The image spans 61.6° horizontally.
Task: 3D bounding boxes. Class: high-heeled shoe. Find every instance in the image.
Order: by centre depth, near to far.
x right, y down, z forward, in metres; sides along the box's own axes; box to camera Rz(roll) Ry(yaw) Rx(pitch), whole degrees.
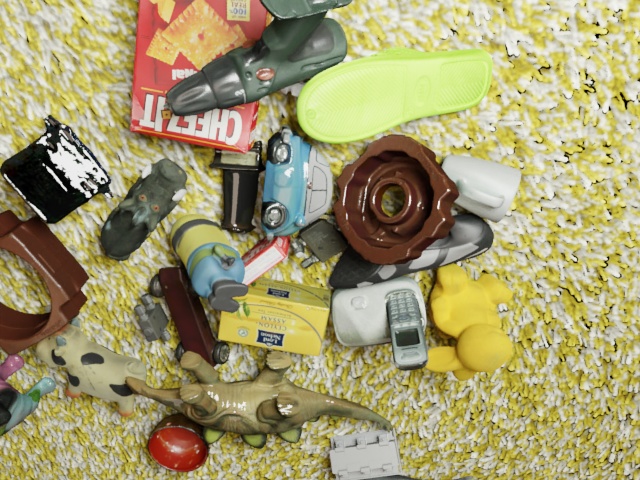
[{"bbox_3d":[0.142,0.027,0.839,0.249,0.086,0.145,-32,141,33],"label":"high-heeled shoe"}]

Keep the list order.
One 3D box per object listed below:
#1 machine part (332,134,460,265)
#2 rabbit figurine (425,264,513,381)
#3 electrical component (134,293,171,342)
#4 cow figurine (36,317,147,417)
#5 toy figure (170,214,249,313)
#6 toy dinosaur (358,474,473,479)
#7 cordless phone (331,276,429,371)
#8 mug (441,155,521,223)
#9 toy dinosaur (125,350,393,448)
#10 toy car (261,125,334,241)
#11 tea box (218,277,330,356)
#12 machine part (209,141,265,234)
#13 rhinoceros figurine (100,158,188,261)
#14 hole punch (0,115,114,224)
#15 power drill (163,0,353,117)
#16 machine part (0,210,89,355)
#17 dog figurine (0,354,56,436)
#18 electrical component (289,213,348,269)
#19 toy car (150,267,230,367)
[{"bbox_3d":[0.104,-0.053,0.750,0.180,0.056,0.179,-4,83,33],"label":"machine part"},{"bbox_3d":[0.219,0.136,0.806,0.122,0.173,0.162,24,109,-20],"label":"rabbit figurine"},{"bbox_3d":[-0.278,0.138,0.896,0.021,0.063,0.093,-15,113,9],"label":"electrical component"},{"bbox_3d":[-0.394,0.212,0.925,0.195,0.085,0.127,24,119,-5],"label":"cow figurine"},{"bbox_3d":[-0.162,0.026,0.785,0.082,0.180,0.089,-42,132,7],"label":"toy figure"},{"bbox_3d":[0.080,0.511,1.018,0.192,0.131,0.404,37,104,-13],"label":"toy dinosaur"},{"bbox_3d":[0.091,0.139,0.812,0.147,0.184,0.088,-9,117,7],"label":"cordless phone"},{"bbox_3d":[0.216,-0.075,0.759,0.107,0.109,0.080,22,119,9],"label":"mug"},{"bbox_3d":[-0.088,0.275,0.902,0.472,0.105,0.198,9,140,-6],"label":"toy dinosaur"},{"bbox_3d":[-0.031,-0.079,0.771,0.103,0.109,0.161,7,106,-8],"label":"toy car"},{"bbox_3d":[-0.074,0.120,0.876,0.170,0.068,0.098,9,114,-2],"label":"tea box"},{"bbox_3d":[-0.122,-0.079,0.803,0.084,0.039,0.138,-1,101,-6],"label":"machine part"},{"bbox_3d":[-0.262,-0.048,0.790,0.073,0.112,0.190,42,117,-12],"label":"rhinoceros figurine"},{"bbox_3d":[-0.387,-0.097,0.799,0.116,0.092,0.142,-39,106,-13],"label":"hole punch"},{"bbox_3d":[-0.058,-0.215,0.588,0.232,0.207,0.086,-24,80,-21],"label":"power drill"},{"bbox_3d":[-0.498,0.068,0.867,0.201,0.087,0.200,-29,109,13],"label":"machine part"},{"bbox_3d":[-0.568,0.301,0.901,0.191,0.219,0.108,-36,104,16],"label":"dog figurine"},{"bbox_3d":[0.000,-0.003,0.830,0.102,0.045,0.078,-26,108,14],"label":"electrical component"},{"bbox_3d":[-0.214,0.129,0.895,0.089,0.053,0.201,-3,115,23],"label":"toy car"}]
